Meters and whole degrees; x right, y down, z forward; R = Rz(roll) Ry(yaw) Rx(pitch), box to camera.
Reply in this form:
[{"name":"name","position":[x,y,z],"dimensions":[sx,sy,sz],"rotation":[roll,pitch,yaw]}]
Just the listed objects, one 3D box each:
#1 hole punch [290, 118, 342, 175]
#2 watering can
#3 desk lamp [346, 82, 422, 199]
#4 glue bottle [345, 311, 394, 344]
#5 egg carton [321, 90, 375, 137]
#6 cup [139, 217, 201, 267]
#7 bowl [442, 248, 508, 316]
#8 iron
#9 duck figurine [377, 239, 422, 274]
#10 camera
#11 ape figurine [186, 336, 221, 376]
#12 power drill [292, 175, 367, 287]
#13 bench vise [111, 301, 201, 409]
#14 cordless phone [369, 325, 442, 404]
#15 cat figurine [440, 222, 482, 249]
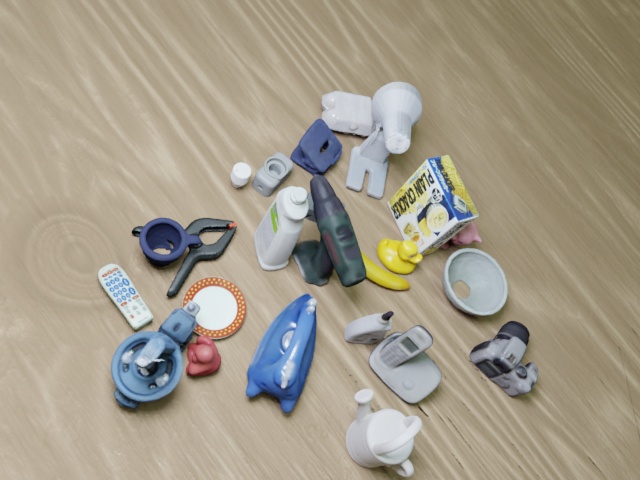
[{"name":"hole punch","position":[0.000,-0.219,1.366],"dimensions":[0.101,0.091,0.109],"rotation":[35,60,-2]},{"name":"watering can","position":[0.121,0.368,1.084],"dimensions":[0.173,0.193,0.101],"rotation":[36,60,-1]},{"name":"desk lamp","position":[0.158,-0.239,1.363],"dimensions":[0.118,0.213,0.203],"rotation":[17,62,-12]},{"name":"glue bottle","position":[0.113,0.176,1.180],"dimensions":[0.078,0.173,0.037],"rotation":[9,64,-16]},{"name":"egg carton","position":[0.074,-0.317,1.450],"dimensions":[0.150,0.069,0.107],"rotation":[5,65,-18]},{"name":"cup","position":[-0.302,0.014,1.146],"dimensions":[0.118,0.095,0.091],"rotation":[-1,67,-20]},{"name":"bowl","position":[0.355,0.108,1.358],"dimensions":[0.168,0.074,0.167],"rotation":[8,64,-17]},{"name":"iron","position":[-0.050,0.197,1.129],"dimensions":[0.119,0.141,0.258],"rotation":[25,61,-8]},{"name":"duck figurine","position":[0.189,0.027,1.327],"dimensions":[0.104,0.086,0.077],"rotation":[34,60,-3]},{"name":"camera","position":[0.441,0.259,1.305],"dimensions":[0.143,0.100,0.137],"rotation":[43,60,2]},{"name":"ape figurine","position":[-0.221,0.220,1.084],"dimensions":[0.076,0.092,0.078],"rotation":[37,60,-1]},{"name":"power drill","position":[0.011,0.004,1.201],"dimensions":[0.076,0.208,0.229],"rotation":[-21,75,-27]},{"name":"bench vise","position":[-0.288,0.182,1.003],"dimensions":[0.122,0.219,0.207],"rotation":[19,62,-11]},{"name":"cordless phone","position":[0.195,0.249,1.171],"dimensions":[0.147,0.185,0.094],"rotation":[43,60,3]},{"name":"cat figurine","position":[0.333,-0.034,1.389],"dimensions":[0.067,0.117,0.127],"rotation":[-17,73,-26]}]
